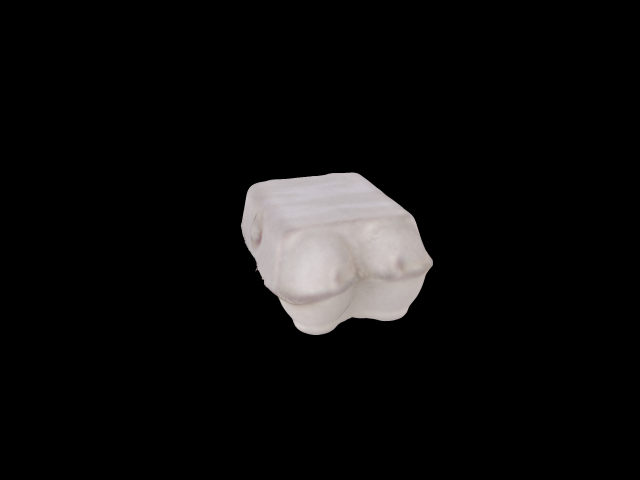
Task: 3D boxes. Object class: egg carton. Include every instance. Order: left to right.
[{"bbox_3d":[0.004,0.001,0.400,0.107,0.069,0.150,-8,26,-17],"label":"egg carton"}]
